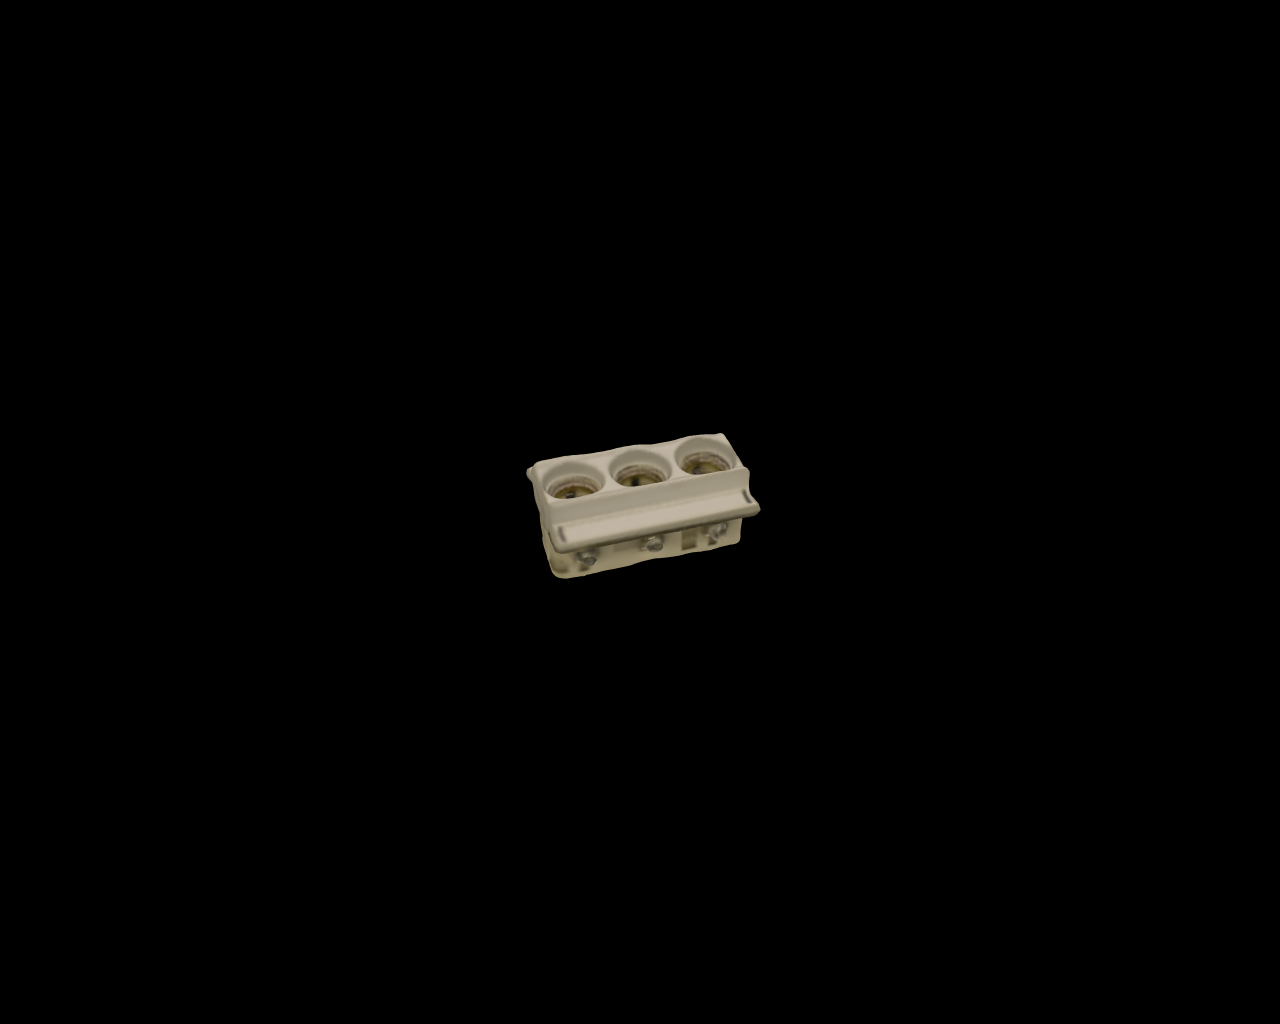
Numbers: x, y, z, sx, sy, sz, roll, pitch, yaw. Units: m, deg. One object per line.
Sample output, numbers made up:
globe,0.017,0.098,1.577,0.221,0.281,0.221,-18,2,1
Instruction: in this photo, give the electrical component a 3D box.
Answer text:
electrical component,0.001,-0.003,0.650,0.121,0.063,0.079,-11,39,-13
